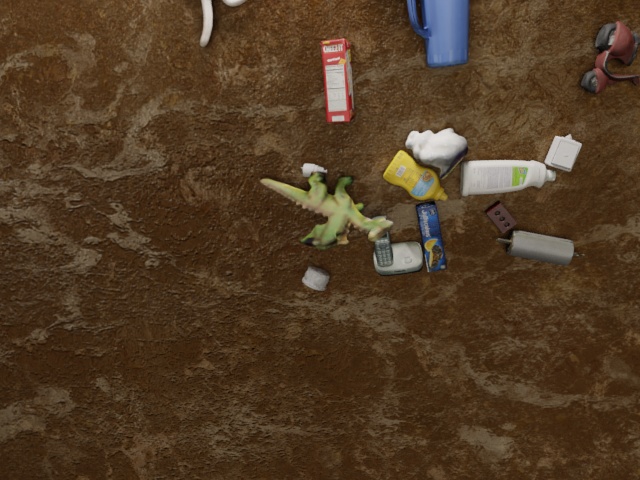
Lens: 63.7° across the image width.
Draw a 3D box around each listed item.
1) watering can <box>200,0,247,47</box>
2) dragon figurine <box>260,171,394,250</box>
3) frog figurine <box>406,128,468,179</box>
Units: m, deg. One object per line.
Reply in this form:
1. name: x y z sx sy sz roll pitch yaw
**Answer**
1. watering can: -0.293 -0.737 1.440 0.224 0.105 0.344 44 107 -1
2. dragon figurine: 0.004 -0.074 1.472 0.410 0.249 0.119 6 133 6
3. frog figurine: 0.328 -0.265 1.443 0.160 0.121 0.139 43 75 6
